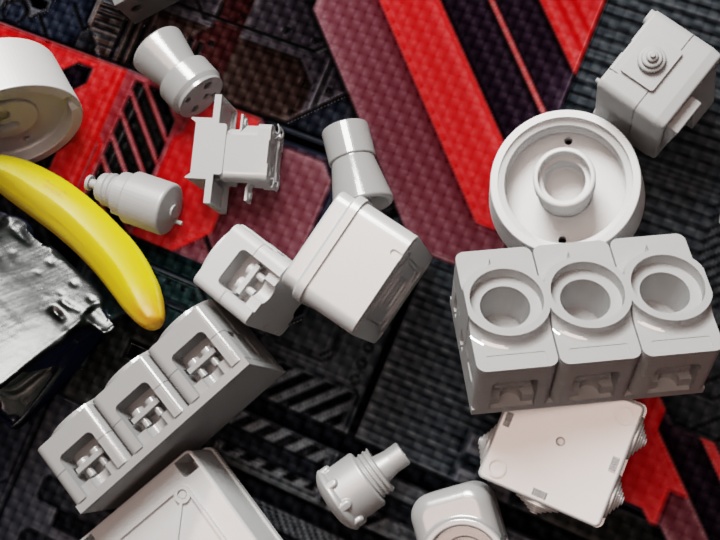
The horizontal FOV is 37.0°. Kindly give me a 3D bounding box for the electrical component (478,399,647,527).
[{"bbox_3d":[0.133,0.113,0.709,0.100,0.048,0.099,21,86,15],"label":"electrical component"}]

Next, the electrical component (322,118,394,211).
[{"bbox_3d":[-0.004,-0.075,0.771,0.044,0.044,0.065,-16,74,9],"label":"electrical component"}]

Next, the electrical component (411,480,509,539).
[{"bbox_3d":[0.071,0.189,0.704,0.054,0.059,0.095,-18,78,9],"label":"electrical component"}]

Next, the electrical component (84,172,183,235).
[{"bbox_3d":[-0.169,-0.054,0.802,0.078,0.040,0.040,19,86,14],"label":"electrical component"}]

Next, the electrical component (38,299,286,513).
[{"bbox_3d":[-0.137,0.094,0.747,0.150,0.089,0.061,-42,76,3],"label":"electrical component"}]

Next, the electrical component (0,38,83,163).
[{"bbox_3d":[-0.269,-0.128,0.803,0.108,0.108,0.060,-28,71,6],"label":"electrical component"}]

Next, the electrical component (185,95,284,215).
[{"bbox_3d":[-0.090,-0.083,0.790,0.064,0.042,0.081,4,83,9],"label":"electrical component"}]

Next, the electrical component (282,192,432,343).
[{"bbox_3d":[0.000,0.000,0.721,0.057,0.113,0.078,34,89,12],"label":"electrical component"}]

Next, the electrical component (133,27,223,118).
[{"bbox_3d":[-0.136,-0.148,0.808,0.045,0.045,0.055,-43,76,3],"label":"electrical component"}]

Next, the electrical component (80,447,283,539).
[{"bbox_3d":[-0.118,0.197,0.744,0.109,0.056,0.108,-40,76,3],"label":"electrical component"}]

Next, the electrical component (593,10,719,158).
[{"bbox_3d":[0.197,-0.120,0.706,0.061,0.096,0.061,39,90,14],"label":"electrical component"}]

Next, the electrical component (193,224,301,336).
[{"bbox_3d":[-0.073,0.006,0.747,0.056,0.089,0.050,38,90,15],"label":"electrical component"}]

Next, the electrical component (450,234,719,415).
[{"bbox_3d":[0.139,0.031,0.679,0.150,0.061,0.089,-5,53,-3],"label":"electrical component"}]

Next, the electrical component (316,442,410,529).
[{"bbox_3d":[0.005,0.143,0.734,0.062,0.048,0.048,-35,76,-3],"label":"electrical component"}]

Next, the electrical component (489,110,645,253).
[{"bbox_3d":[0.139,-0.056,0.727,0.108,0.060,0.108,-2,81,12],"label":"electrical component"}]
